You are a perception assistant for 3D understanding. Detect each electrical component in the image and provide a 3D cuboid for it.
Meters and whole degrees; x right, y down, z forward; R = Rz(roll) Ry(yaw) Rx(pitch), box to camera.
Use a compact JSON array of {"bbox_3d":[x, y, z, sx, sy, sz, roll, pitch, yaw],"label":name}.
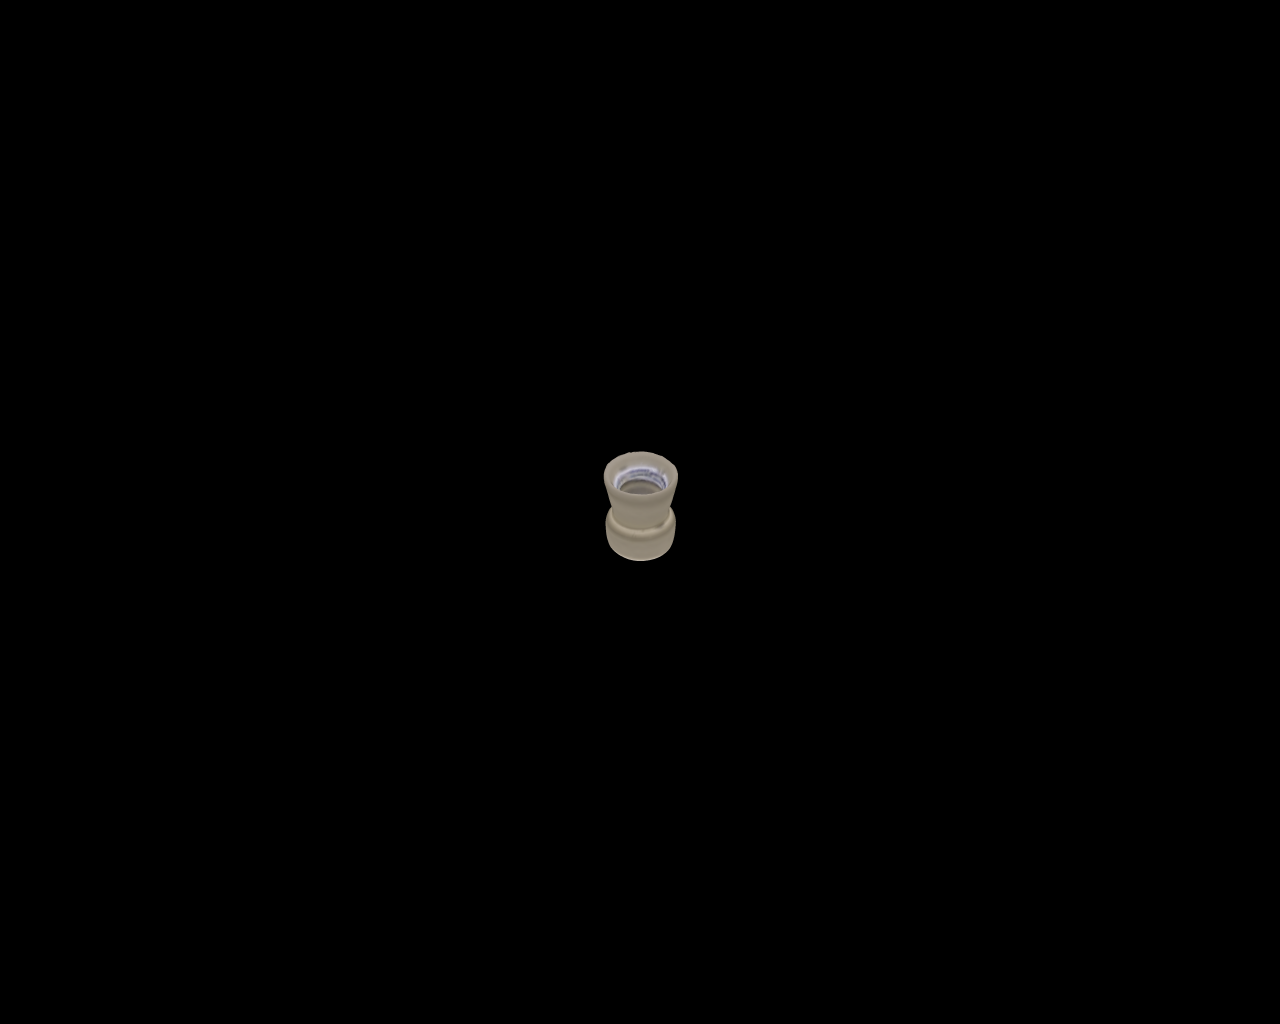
[{"bbox_3d":[0.001,-0.003,0.650,0.045,0.055,0.045,0,40,0],"label":"electrical component"}]
